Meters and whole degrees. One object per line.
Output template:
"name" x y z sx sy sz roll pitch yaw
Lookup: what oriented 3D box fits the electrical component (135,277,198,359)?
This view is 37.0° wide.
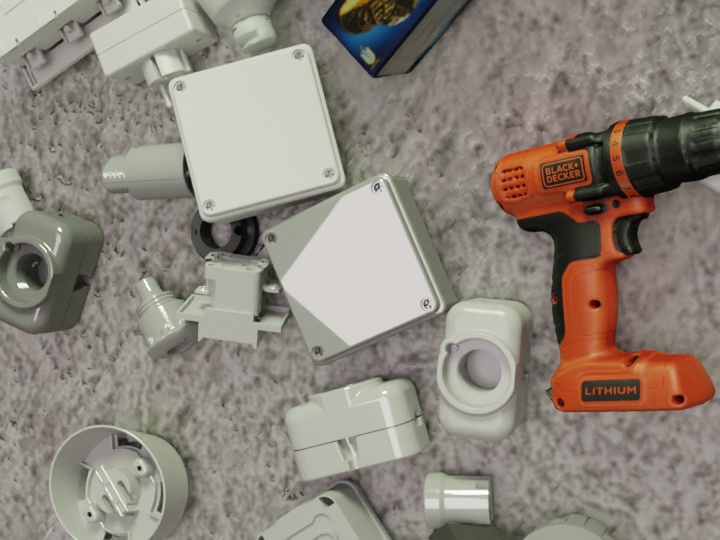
"electrical component" -0.156 0.036 0.848 0.048 0.048 0.062 -36 74 16

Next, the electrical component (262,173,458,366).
"electrical component" 0.000 0.000 0.787 0.109 0.056 0.108 -25 84 18

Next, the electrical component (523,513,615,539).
"electrical component" 0.146 0.211 0.747 0.080 0.051 0.080 1 92 19

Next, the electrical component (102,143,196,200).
"electrical component" -0.166 -0.077 0.848 0.081 0.043 0.043 -2 91 19

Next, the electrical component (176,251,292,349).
"electrical component" -0.094 0.021 0.816 0.081 0.042 0.063 7 108 6

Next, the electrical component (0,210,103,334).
"electrical component" -0.256 0.002 0.872 0.054 0.059 0.095 22 98 17

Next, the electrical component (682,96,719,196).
"electrical component" 0.241 -0.086 0.708 0.077 0.047 0.065 34 102 15

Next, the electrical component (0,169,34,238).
"electrical component" -0.294 -0.055 0.895 0.040 0.040 0.046 -30 88 17

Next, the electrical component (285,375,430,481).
"electrical component" -0.003 0.114 0.793 0.095 0.054 0.059 -17 86 18

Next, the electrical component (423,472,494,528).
"electrical component" 0.072 0.167 0.778 0.046 0.040 0.040 -3 91 14

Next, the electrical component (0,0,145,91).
"electrical component" -0.240 -0.211 0.858 0.121 0.063 0.078 -30 82 17

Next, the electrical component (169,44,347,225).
"electrical component" -0.074 -0.098 0.798 0.109 0.056 0.108 -15 87 3

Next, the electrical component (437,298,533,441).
"electrical component" 0.088 0.069 0.758 0.054 0.059 0.095 5 93 18

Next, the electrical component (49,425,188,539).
"electrical component" -0.188 0.173 0.849 0.099 0.064 0.099 -5 79 24

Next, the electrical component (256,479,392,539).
"electrical component" -0.013 0.222 0.798 0.078 0.057 0.113 -36 81 16

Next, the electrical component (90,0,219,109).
"electrical component" -0.153 -0.164 0.839 0.083 0.047 0.075 -24 85 18
